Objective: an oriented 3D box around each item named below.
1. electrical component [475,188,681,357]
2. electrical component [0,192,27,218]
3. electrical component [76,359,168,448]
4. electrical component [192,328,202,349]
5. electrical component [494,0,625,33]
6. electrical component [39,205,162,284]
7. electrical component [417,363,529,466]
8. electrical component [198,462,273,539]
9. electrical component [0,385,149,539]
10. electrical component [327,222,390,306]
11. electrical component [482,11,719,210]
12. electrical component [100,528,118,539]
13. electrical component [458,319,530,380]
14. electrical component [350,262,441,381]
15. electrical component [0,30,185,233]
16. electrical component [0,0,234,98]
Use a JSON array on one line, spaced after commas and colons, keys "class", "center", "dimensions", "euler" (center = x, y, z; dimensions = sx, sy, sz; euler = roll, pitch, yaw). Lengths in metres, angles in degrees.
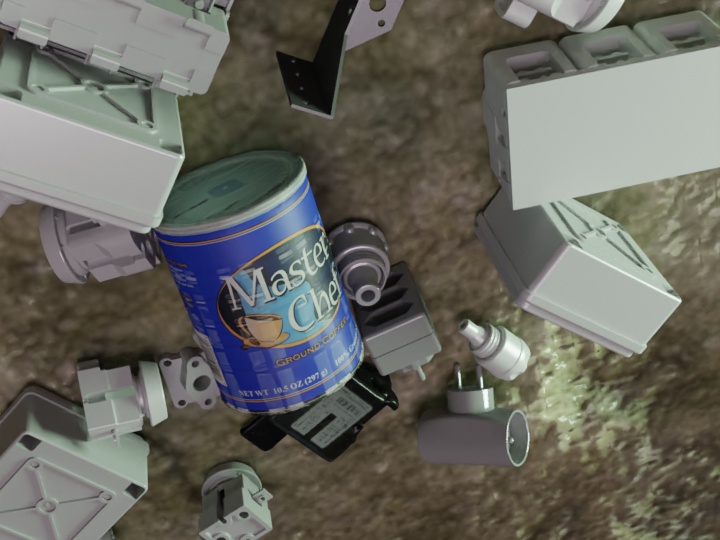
[{"class": "electrical component", "center": [0.147, -0.006, 0.740], "dimensions": [0.109, 0.108, 0.056], "euler": [24, 114, -26]}, {"class": "electrical component", "center": [-0.214, -0.057, 0.671], "dimensions": [0.035, 0.035, 0.061], "euler": [29, 115, -28]}, {"class": "electrical component", "center": [-0.170, 0.092, 0.773], "dimensions": [0.055, 0.066, 0.048], "euler": [-11, 161, -14]}, {"class": "electrical component", "center": [-0.091, 0.054, 0.775], "dimensions": [0.035, 0.035, 0.061], "euler": [-34, 127, 12]}, {"class": "electrical component", "center": [0.126, -0.178, 0.648], "dimensions": [0.057, 0.058, 0.078], "euler": [20, 117, -21]}, {"class": "electrical component", "center": [-0.168, -0.024, 0.688], "dimensions": [0.057, 0.058, 0.078], "euler": [-16, 151, 4]}, {"class": "electrical component", "center": [0.087, 0.112, 0.840], "dimensions": [0.077, 0.043, 0.079], "euler": [-4, 91, 31]}, {"class": "electrical component", "center": [-0.100, 0.186, 0.851], "dimensions": [0.066, 0.055, 0.048], "euler": [-34, 124, 12]}, {"class": "electrical component", "center": [-0.232, 0.156, 0.802], "dimensions": [0.109, 0.056, 0.108], "euler": [34, 112, -29]}, {"class": "electrical component", "center": [0.000, 0.000, 0.740], "dimensions": [0.048, 0.062, 0.048], "euler": [-6, 125, -8]}, {"class": "electrical component", "center": [0.161, -0.106, 0.702], "dimensions": [0.150, 0.061, 0.089], "euler": [-12, 126, -4]}, {"class": "electrical component", "center": [-0.227, 0.229, 0.864], "dimensions": [0.065, 0.044, 0.044], "euler": [-11, 126, -10]}, {"class": "electrical component", "center": [0.099, 0.057, 0.819], "dimensions": [0.061, 0.035, 0.035], "euler": [35, 111, -27]}, {"class": "electrical component", "center": [0.031, 0.048, 0.778], "dimensions": [0.047, 0.065, 0.076], "euler": [-24, 126, 5]}, {"class": "electrical component", "center": [-0.162, -0.082, 0.621], "dimensions": [0.109, 0.108, 0.056], "euler": [17, 116, -22]}, {"class": "electrical component", "center": [-0.137, -0.147, 0.607], "dimensions": [0.121, 0.063, 0.078], "euler": [17, 120, -23]}]
